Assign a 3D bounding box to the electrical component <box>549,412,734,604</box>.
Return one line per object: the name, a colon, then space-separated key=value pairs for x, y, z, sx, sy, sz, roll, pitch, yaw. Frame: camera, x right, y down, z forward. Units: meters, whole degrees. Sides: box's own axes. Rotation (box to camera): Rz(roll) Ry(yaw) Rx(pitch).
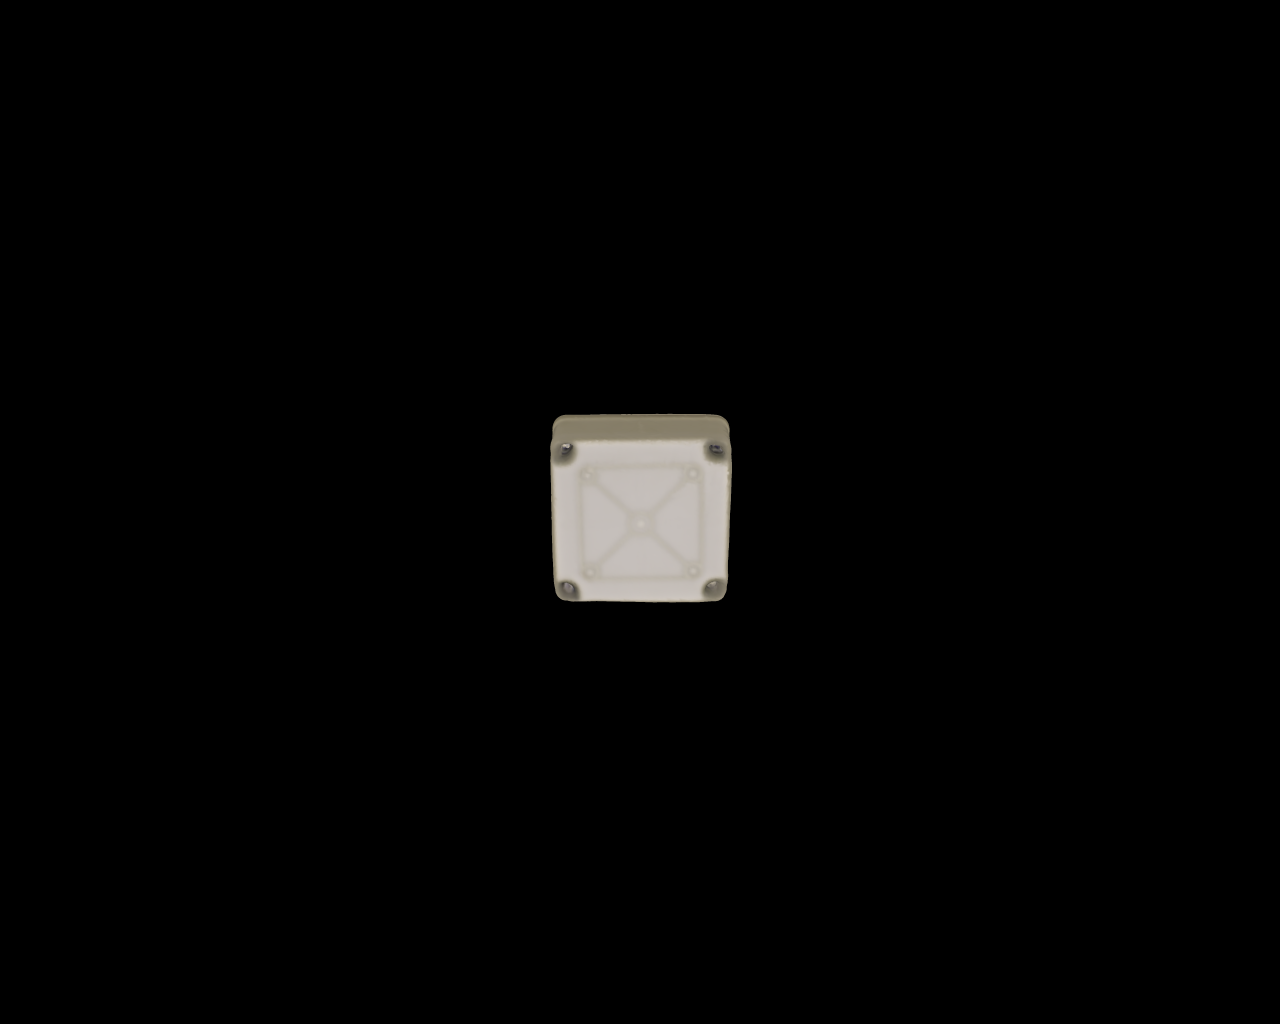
electrical component: x=0.001 y=-0.003 z=0.650 sx=0.109 sy=0.108 sz=0.056 roll=0 pitch=21 yaw=0
